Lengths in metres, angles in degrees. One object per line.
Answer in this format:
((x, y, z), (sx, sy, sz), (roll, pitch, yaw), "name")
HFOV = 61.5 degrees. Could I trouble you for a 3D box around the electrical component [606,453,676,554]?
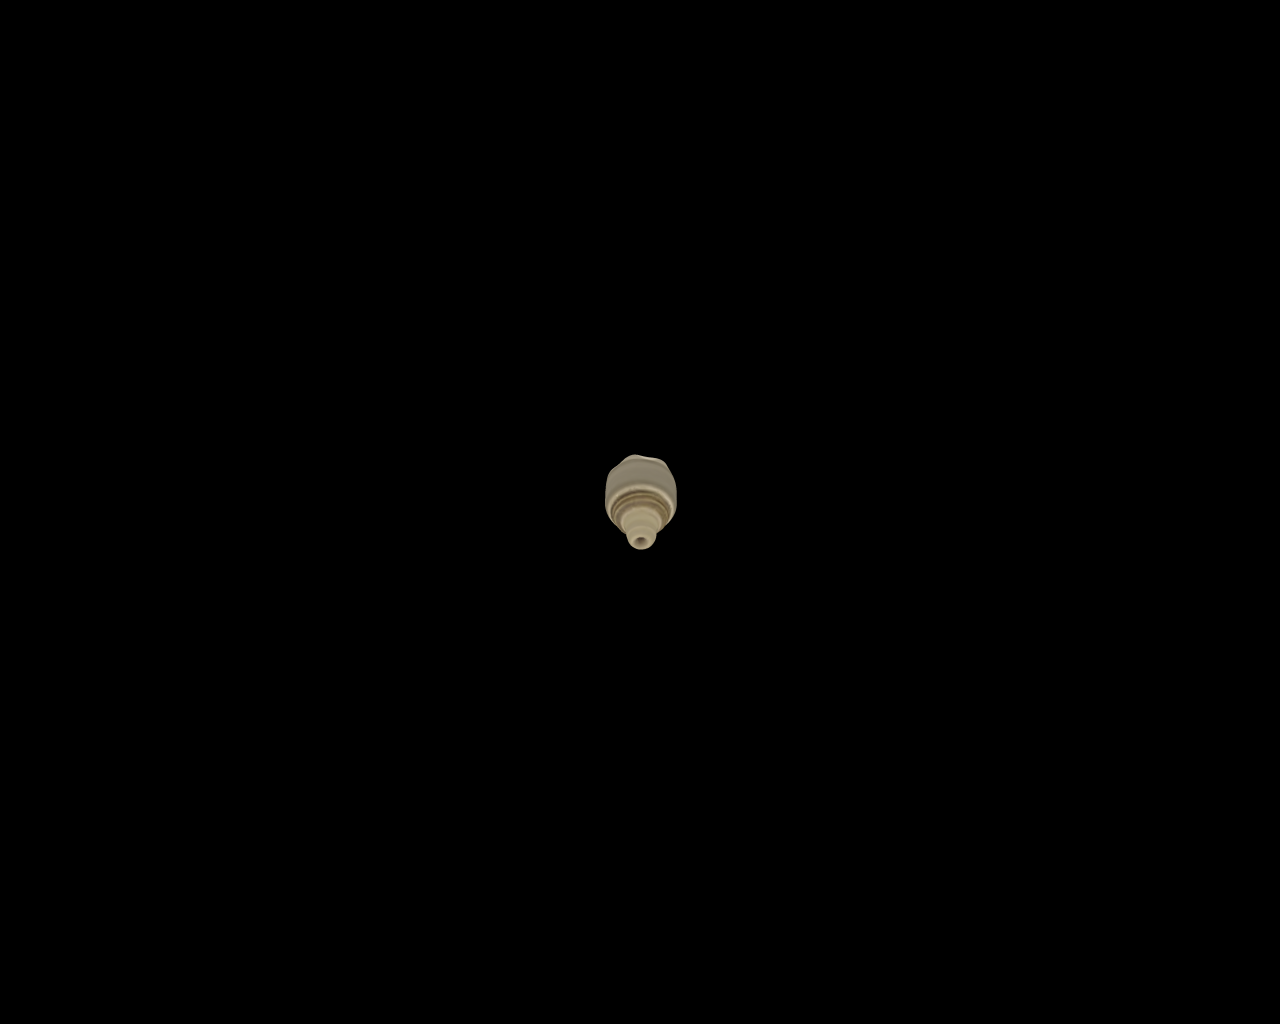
((0.001, -0.003, 0.650), (0.043, 0.043, 0.062), (0, 43, 0), "electrical component")
